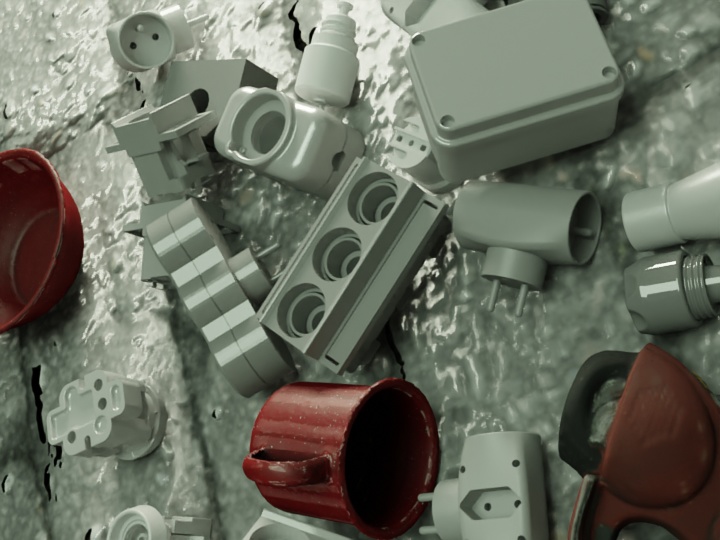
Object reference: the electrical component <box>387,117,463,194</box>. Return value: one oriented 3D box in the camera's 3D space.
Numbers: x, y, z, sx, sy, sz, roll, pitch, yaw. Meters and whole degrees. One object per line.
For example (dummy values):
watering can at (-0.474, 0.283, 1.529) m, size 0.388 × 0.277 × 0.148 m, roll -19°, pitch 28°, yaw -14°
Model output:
electrical component at (0.044, -0.074, 0.689) m, size 0.040 × 0.046 × 0.040 m, roll -11°, pitch 70°, yaw 32°

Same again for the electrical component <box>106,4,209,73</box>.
electrical component at (-0.158, -0.187, 0.858) m, size 0.079 × 0.043 × 0.077 m, roll -25°, pitch 15°, yaw -13°

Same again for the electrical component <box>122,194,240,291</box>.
electrical component at (-0.134, -0.018, 0.799) m, size 0.081 × 0.042 × 0.063 m, roll -6°, pitch 74°, yaw 34°

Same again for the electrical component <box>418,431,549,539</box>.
electrical component at (0.067, 0.135, 0.610) m, size 0.079 × 0.043 × 0.077 m, roll -13°, pitch 68°, yaw 31°

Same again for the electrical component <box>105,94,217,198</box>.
electrical component at (-0.141, -0.088, 0.783) m, size 0.081 × 0.042 × 0.063 m, roll -5°, pitch 113°, yaw 41°

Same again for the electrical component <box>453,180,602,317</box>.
electrical component at (0.094, -0.012, 0.636) m, size 0.077 × 0.043 × 0.079 m, roll 10°, pitch 82°, yaw 37°

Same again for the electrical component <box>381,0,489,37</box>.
electrical component at (0.064, -0.181, 0.709) m, size 0.079 × 0.043 × 0.077 m, roll -51°, pitch 54°, yaw 11°

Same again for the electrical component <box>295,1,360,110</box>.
electrical component at (-0.020, -0.151, 0.760) m, size 0.040 × 0.040 × 0.078 m, roll 8°, pitch 81°, yaw 36°

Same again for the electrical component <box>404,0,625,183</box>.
electrical component at (0.090, -0.109, 0.633) m, size 0.113 × 0.057 × 0.078 m, roll -17°, pitch 64°, yaw 1°

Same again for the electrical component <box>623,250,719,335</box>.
electrical component at (0.175, 0.010, 0.572) m, size 0.062 × 0.043 × 0.043 m, roll -13°, pitch 69°, yaw 31°

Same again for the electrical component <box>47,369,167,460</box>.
electrical component at (-0.179, 0.107, 0.783) m, size 0.078 × 0.057 × 0.058 m, roll -26°, pitch 63°, yaw 26°

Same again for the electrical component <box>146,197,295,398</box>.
electrical component at (-0.080, 0.009, 0.729) m, size 0.074 × 0.052 × 0.138 m, roll -32°, pitch 80°, yaw 3°

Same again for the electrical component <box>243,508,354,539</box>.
electrical component at (-0.011, 0.192, 0.612) m, size 0.121 × 0.078 × 0.063 m, roll 16°, pitch 116°, yaw 15°

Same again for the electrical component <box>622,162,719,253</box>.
electrical component at (0.177, -0.032, 0.587) m, size 0.065 × 0.044 × 0.044 m, roll -14°, pitch 68°, yaw 36°

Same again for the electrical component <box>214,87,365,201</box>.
electrical component at (-0.053, -0.090, 0.753) m, size 0.095 × 0.059 × 0.053 m, roll 23°, pitch 90°, yaw 37°

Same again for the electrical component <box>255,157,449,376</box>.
electrical component at (0.000, 0.000, 0.680) m, size 0.079 × 0.063 × 0.121 m, roll 32°, pitch 88°, yaw 37°

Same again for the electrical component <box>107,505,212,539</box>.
electrical component at (-0.137, 0.185, 0.730) m, size 0.066 × 0.055 × 0.048 m, roll -6°, pitch 72°, yaw 34°
